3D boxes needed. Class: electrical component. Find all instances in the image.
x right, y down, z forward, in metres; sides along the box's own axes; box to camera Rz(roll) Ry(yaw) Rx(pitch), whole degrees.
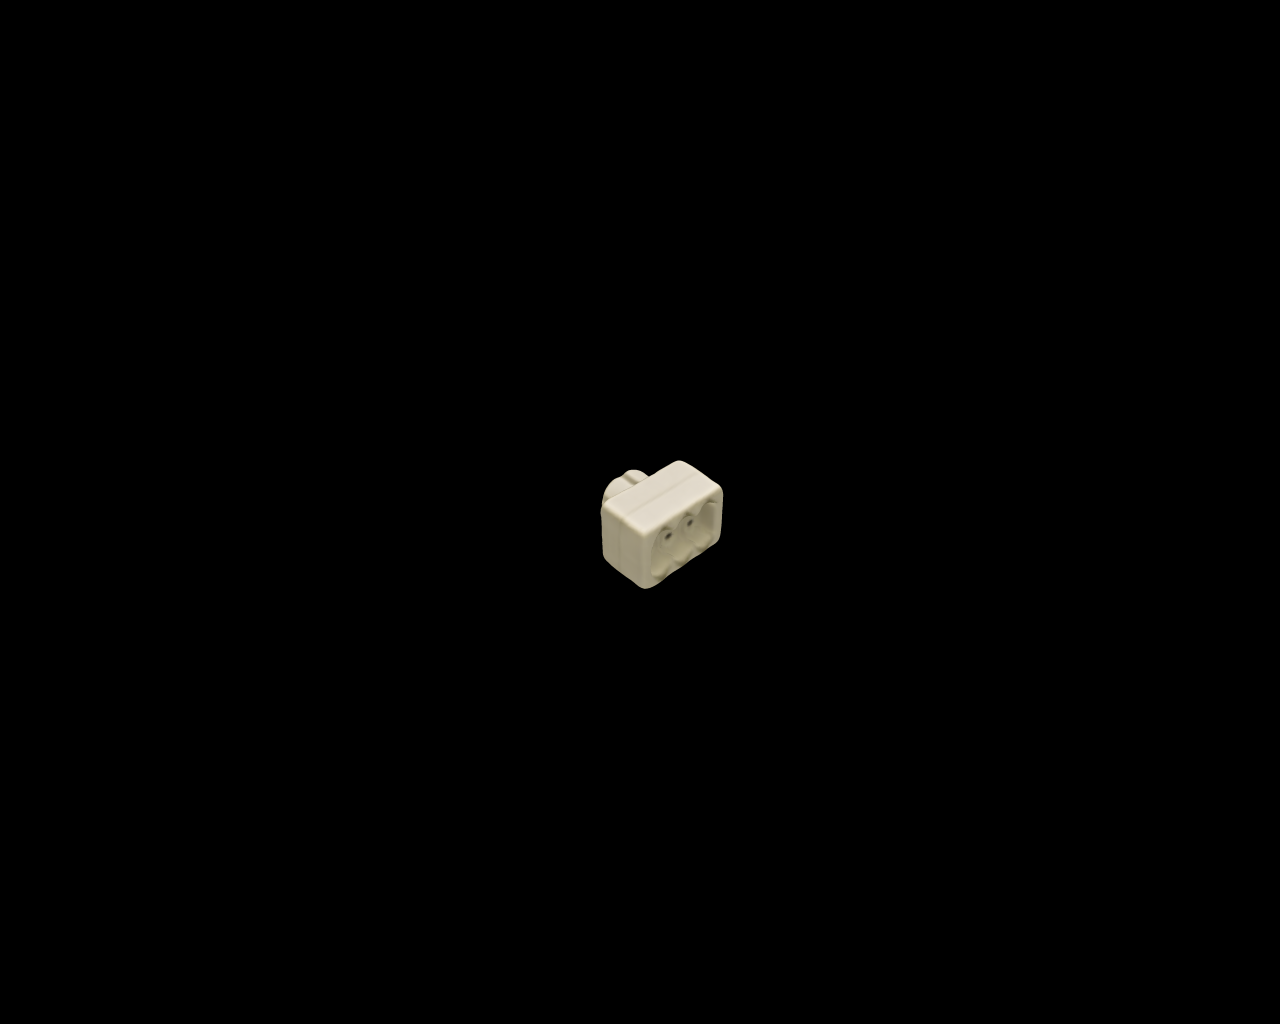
[{"bbox_3d":[0.001,-0.003,0.650,0.066,0.047,0.077,-31,51,-30],"label":"electrical component"}]
